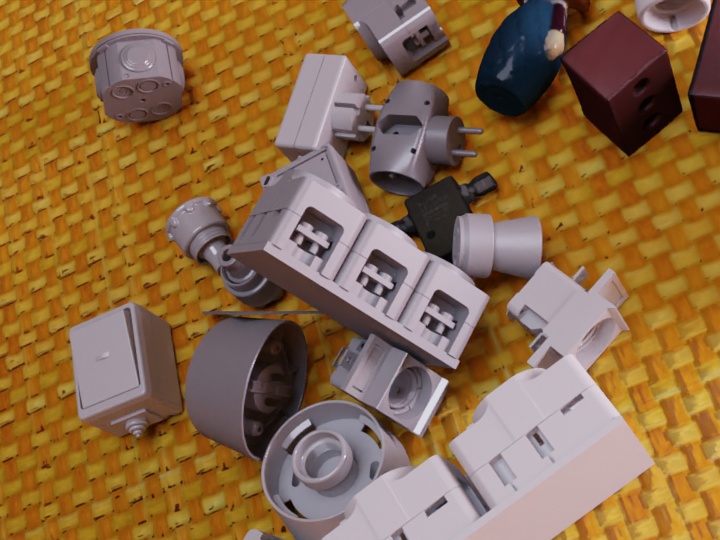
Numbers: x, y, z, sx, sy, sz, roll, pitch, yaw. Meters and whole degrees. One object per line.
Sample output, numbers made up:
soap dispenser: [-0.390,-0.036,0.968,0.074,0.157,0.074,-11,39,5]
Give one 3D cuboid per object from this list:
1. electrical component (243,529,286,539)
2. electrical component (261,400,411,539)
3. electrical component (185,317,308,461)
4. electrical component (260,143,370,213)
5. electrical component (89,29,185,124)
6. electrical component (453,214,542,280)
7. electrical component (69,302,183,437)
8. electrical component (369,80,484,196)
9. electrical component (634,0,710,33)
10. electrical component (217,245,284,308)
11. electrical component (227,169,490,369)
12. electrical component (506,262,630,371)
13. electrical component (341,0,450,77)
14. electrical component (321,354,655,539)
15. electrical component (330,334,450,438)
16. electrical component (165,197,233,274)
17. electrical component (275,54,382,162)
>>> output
electrical component: [-0.063,0.225,0.710,0.050,0.056,0.089,24,80,31]
electrical component: [-0.016,0.142,0.735,0.099,0.064,0.099,-14,49,17]
electrical component: [-0.073,0.081,0.754,0.064,0.099,0.099,9,72,34]
electrical component: [-0.028,-0.044,0.809,0.062,0.061,0.096,-27,60,12]
electrical component: [-0.191,-0.167,0.928,0.080,0.080,0.051,-20,67,16]
electrical component: [0.094,-0.016,0.740,0.055,0.045,0.045,2,67,-3]
electrical component: [-0.181,0.081,0.824,0.062,0.061,0.096,-23,60,14]
electrical component: [0.053,-0.097,0.806,0.079,0.043,0.077,7,71,27]
electrical component: [0.222,-0.203,0.769,0.055,0.055,0.047,-9,69,21]
electrical component: [-0.085,0.001,0.815,0.043,0.062,0.043,-10,64,21]
electrical component: [0.000,0.000,0.713,0.061,0.150,0.089,-61,19,-12]
electrical component: [0.136,0.032,0.713,0.081,0.042,0.064,-48,54,-2]
electrical component: [0.023,-0.206,0.863,0.056,0.050,0.089,-33,58,8]
electrical component: [0.077,0.137,0.655,0.186,0.105,0.060,-38,58,5]
electrical component: [0.018,0.076,0.732,0.064,0.081,0.042,19,76,53]
electrical component: [-0.122,-0.024,0.854,0.048,0.048,0.062,-41,64,3]
electrical component: [-0.014,-0.121,0.845,0.076,0.047,0.083,9,72,27]
